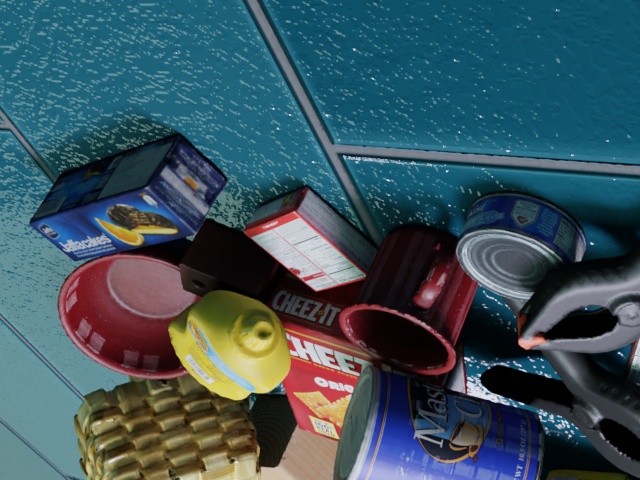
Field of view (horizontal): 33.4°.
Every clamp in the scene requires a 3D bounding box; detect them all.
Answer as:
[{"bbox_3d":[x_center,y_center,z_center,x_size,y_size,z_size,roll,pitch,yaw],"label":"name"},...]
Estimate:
[{"bbox_3d":[0.214,0.040,0.702,0.172,0.039,0.120,-30,118,38],"label":"clamp"},{"bbox_3d":[0.207,0.127,0.823,0.210,0.036,0.164,41,156,20],"label":"clamp"}]

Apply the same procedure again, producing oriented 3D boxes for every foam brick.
[{"bbox_3d":[-0.077,0.027,0.940,0.078,0.051,0.053,21,151,10],"label":"foam brick"}]

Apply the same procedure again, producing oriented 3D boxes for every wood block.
[{"bbox_3d":[0.000,0.275,1.241,0.090,0.090,0.206,-6,137,45],"label":"wood block"}]

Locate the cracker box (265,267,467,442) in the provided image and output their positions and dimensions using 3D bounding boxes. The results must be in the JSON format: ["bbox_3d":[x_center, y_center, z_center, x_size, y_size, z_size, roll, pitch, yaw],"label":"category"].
[{"bbox_3d":[0.046,0.124,0.976,0.164,0.072,0.213,15,148,21],"label":"cracker box"}]

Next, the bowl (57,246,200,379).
[{"bbox_3d":[-0.167,0.059,1.028,0.162,0.055,0.162,3,128,3],"label":"bowl"}]

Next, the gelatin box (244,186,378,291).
[{"bbox_3d":[-0.006,0.001,0.862,0.089,0.030,0.073,40,147,-22],"label":"gelatin box"}]

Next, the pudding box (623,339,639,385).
[{"bbox_3d":[0.279,0.089,0.761,0.114,0.039,0.090,20,153,18],"label":"pudding box"}]

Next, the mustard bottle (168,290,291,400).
[{"bbox_3d":[-0.072,0.087,0.899,0.096,0.058,0.192,49,160,-3],"label":"mustard bottle"}]

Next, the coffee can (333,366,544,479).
[{"bbox_3d":[0.092,0.167,0.846,0.140,0.102,0.103,16,152,-6],"label":"coffee can"}]

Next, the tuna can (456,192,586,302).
[{"bbox_3d":[0.139,0.006,0.746,0.086,0.033,0.086,20,150,12],"label":"tuna can"}]

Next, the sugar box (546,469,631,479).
[{"bbox_3d":[0.305,0.291,1.059,0.176,0.048,0.094,44,148,-26],"label":"sugar box"}]

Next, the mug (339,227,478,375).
[{"bbox_3d":[0.075,0.039,0.803,0.093,0.081,0.117,25,152,2],"label":"mug"}]
